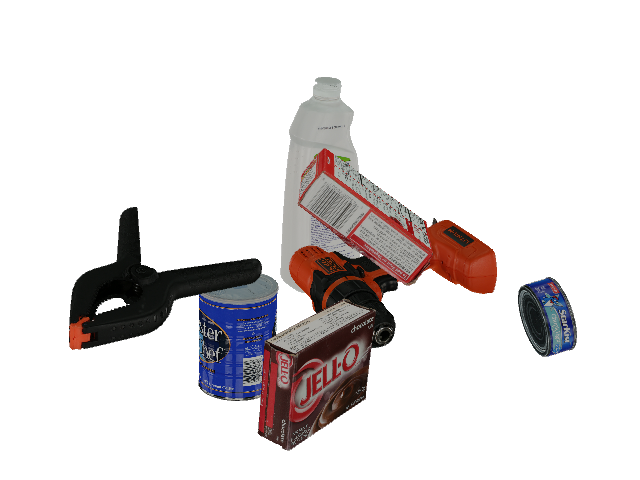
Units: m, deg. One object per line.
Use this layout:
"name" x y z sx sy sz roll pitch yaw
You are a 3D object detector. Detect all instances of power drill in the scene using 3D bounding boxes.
"power drill" 0.081 0.040 1.083 0.187 0.057 0.185 -12 28 -22

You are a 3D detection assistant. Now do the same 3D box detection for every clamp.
"clamp" -0.179 0.037 1.028 0.165 0.036 0.209 26 36 24

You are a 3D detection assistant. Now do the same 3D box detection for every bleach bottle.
"bleach bottle" 0.007 -0.067 1.247 0.102 0.251 0.068 -13 30 -32

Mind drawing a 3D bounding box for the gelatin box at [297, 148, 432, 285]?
"gelatin box" 0.028 -0.016 0.679 0.089 0.030 0.073 37 14 -9

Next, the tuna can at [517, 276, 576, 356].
"tuna can" 0.254 0.086 1.201 0.033 0.086 0.086 -16 2 -8

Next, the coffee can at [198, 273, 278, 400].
"coffee can" -0.107 0.122 1.381 0.103 0.140 0.103 2 19 -1

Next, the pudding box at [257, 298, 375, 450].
"pudding box" -0.002 0.109 0.886 0.039 0.090 0.113 21 29 30
